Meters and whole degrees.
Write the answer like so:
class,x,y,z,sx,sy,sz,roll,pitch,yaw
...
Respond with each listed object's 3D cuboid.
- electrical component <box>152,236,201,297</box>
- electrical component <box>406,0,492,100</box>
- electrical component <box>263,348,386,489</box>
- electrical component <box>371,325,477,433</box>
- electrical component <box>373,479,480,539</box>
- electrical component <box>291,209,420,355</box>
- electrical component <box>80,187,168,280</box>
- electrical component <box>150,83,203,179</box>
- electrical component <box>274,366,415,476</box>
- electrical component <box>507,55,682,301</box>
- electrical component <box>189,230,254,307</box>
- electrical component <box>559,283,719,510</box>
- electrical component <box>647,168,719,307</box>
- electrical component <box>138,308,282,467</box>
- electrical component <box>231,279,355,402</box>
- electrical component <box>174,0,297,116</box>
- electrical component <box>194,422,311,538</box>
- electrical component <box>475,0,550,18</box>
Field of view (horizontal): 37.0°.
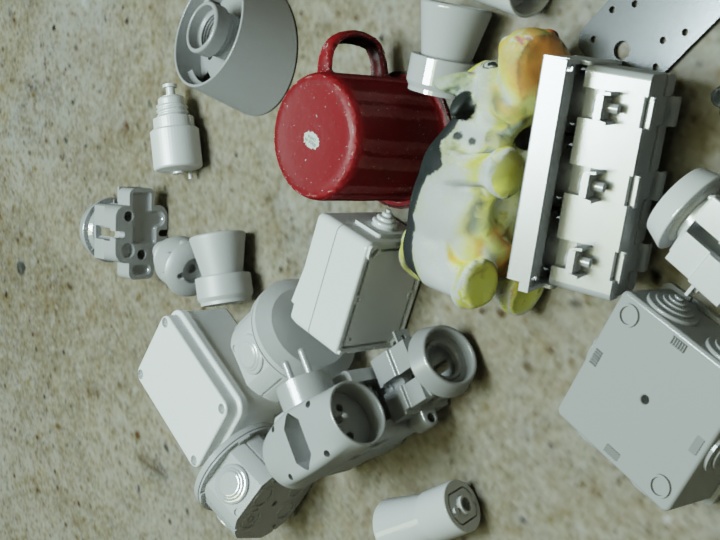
class,x,y,z,sx,sy,sz,roll,pitch,yaw
electrical component,-0.151,-0.008,0.891,0.062,0.048,0.048,26,112,50
electrical component,0.055,-0.136,0.666,0.045,0.045,0.055,25,111,42
electrical component,-0.030,0.090,0.689,0.077,0.043,0.079,-39,65,41
electrical component,0.043,0.065,0.694,0.055,0.048,0.066,-41,64,48
electrical component,0.046,0.162,0.702,0.065,0.044,0.044,-32,71,38
electrical component,0.000,0.000,0.721,0.061,0.062,0.096,34,116,39
electrical component,-0.207,-0.034,0.937,0.057,0.058,0.078,8,99,43
electrical component,-0.153,-0.114,0.886,0.040,0.040,0.078,-9,86,46
electrical component,-0.006,0.105,0.739,0.089,0.056,0.050,-38,66,41
electrical component,0.125,-0.049,0.576,0.063,0.079,0.121,16,108,30
electrical component,-0.109,-0.001,0.846,0.045,0.045,0.055,-12,85,46
electrical component,0.163,0.066,0.568,0.100,0.048,0.099,44,122,38
electrical component,0.180,-0.019,0.545,0.055,0.048,0.066,47,124,24
electrical component,-0.120,0.092,0.856,0.113,0.057,0.078,51,126,31
electrical component,-0.048,0.051,0.763,0.051,0.080,0.080,-42,64,45
electrical component,-0.096,-0.174,0.823,0.099,0.064,0.099,-16,67,45
electrical component,-0.079,0.158,0.803,0.051,0.080,0.080,41,121,30
electrical component,0.080,-0.198,0.636,0.077,0.043,0.079,34,116,39
